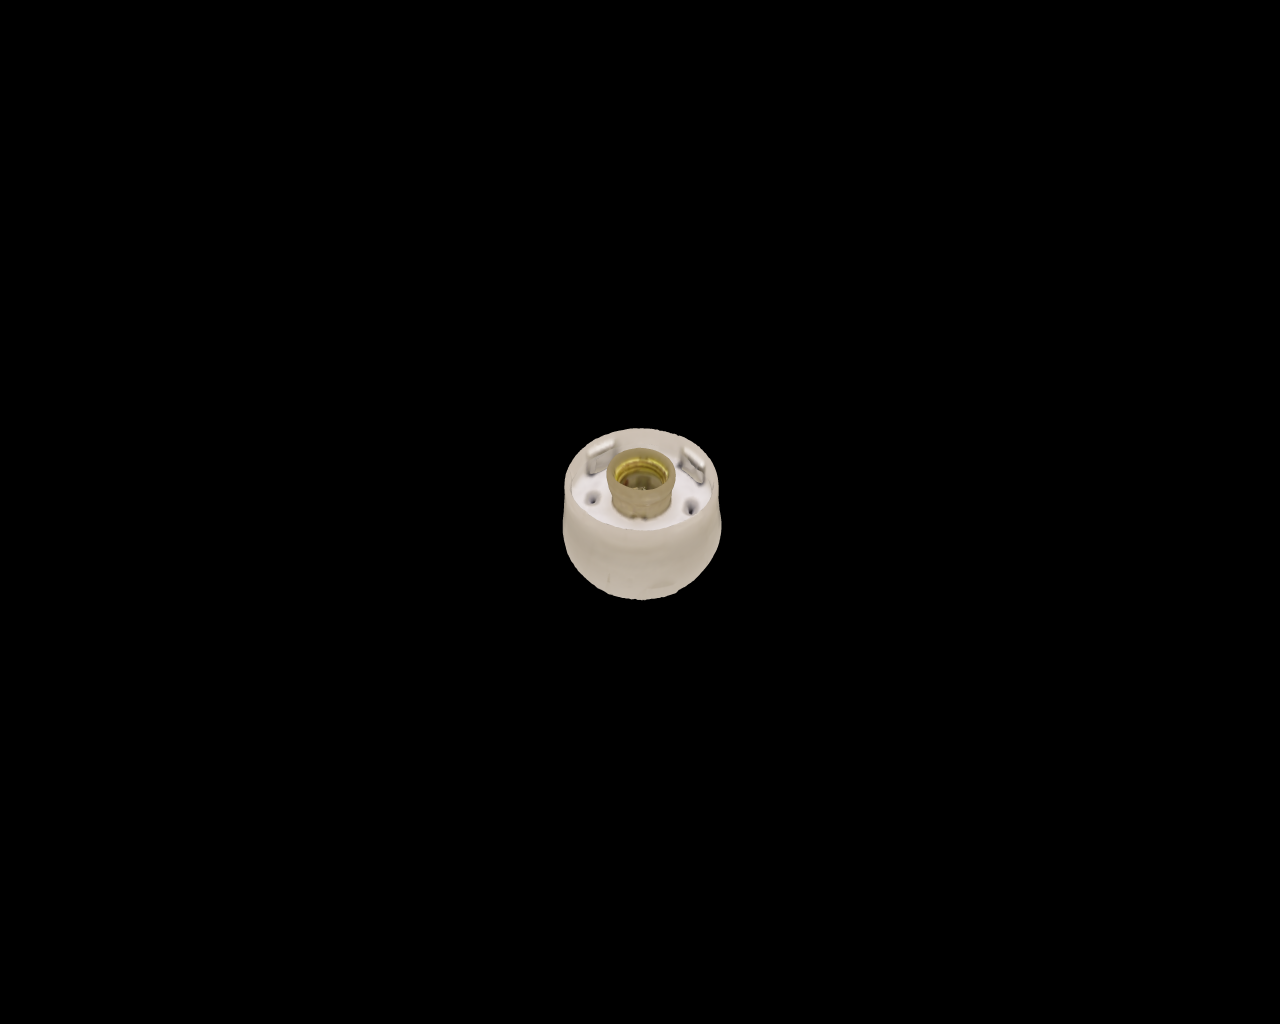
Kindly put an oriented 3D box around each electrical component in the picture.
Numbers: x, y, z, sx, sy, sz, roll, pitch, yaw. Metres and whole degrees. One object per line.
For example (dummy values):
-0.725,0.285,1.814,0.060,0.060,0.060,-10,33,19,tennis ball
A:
0.001,-0.003,0.650,0.099,0.099,0.064,0,-45,0,electrical component
